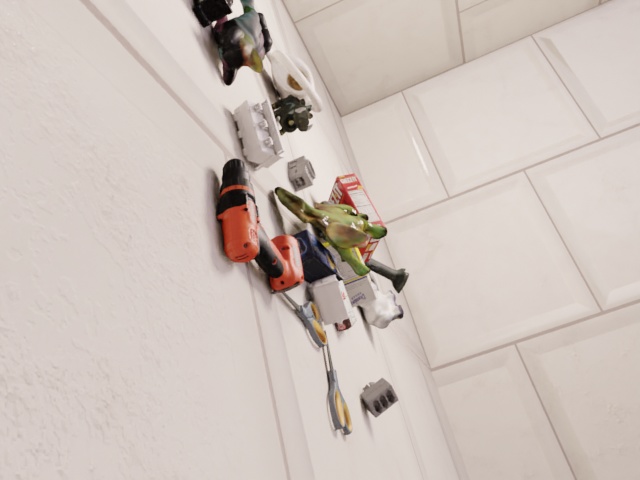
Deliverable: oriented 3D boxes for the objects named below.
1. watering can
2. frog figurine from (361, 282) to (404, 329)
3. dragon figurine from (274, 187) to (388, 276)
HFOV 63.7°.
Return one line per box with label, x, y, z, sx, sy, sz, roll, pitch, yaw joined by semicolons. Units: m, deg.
watering can;-0.106;-0.501;1.520;0.349;0.104;0.223;50;-2;6
frog figurine;0.153;0.192;1.545;0.158;0.120;0.141;20;46;-25
dragon figurine;0.003;-0.056;1.112;0.240;0.122;0.416;34;2;-34
